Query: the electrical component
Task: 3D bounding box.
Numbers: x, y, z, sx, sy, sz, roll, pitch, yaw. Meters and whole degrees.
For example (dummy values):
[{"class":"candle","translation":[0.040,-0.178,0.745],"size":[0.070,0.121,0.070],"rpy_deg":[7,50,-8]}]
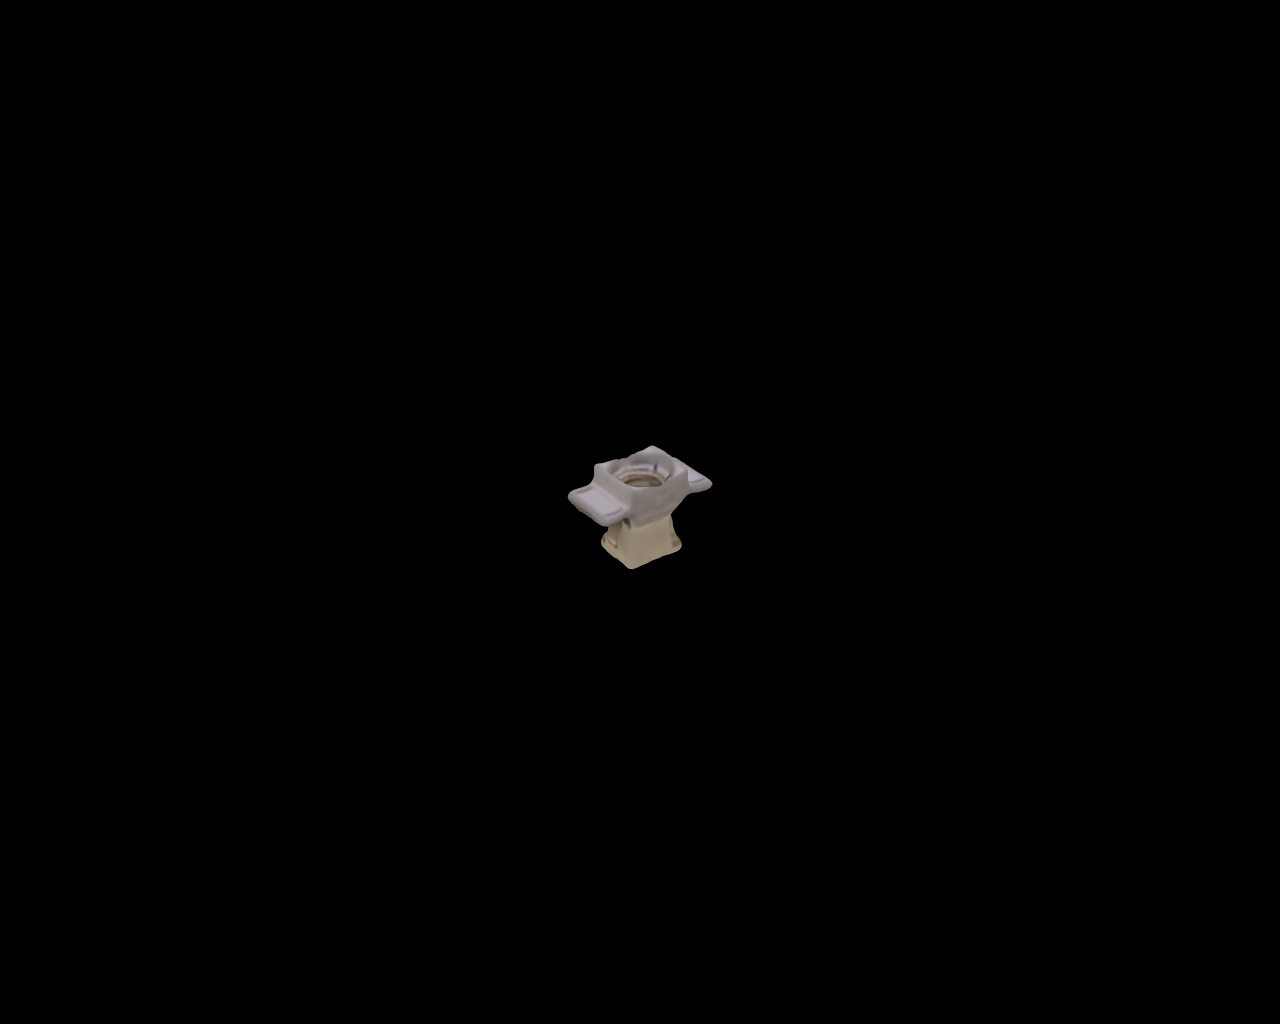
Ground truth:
[{"class":"electrical component","translation":[0.001,-0.003,0.650],"size":[0.081,0.063,0.042],"rpy_deg":[-20,36,-29]}]
